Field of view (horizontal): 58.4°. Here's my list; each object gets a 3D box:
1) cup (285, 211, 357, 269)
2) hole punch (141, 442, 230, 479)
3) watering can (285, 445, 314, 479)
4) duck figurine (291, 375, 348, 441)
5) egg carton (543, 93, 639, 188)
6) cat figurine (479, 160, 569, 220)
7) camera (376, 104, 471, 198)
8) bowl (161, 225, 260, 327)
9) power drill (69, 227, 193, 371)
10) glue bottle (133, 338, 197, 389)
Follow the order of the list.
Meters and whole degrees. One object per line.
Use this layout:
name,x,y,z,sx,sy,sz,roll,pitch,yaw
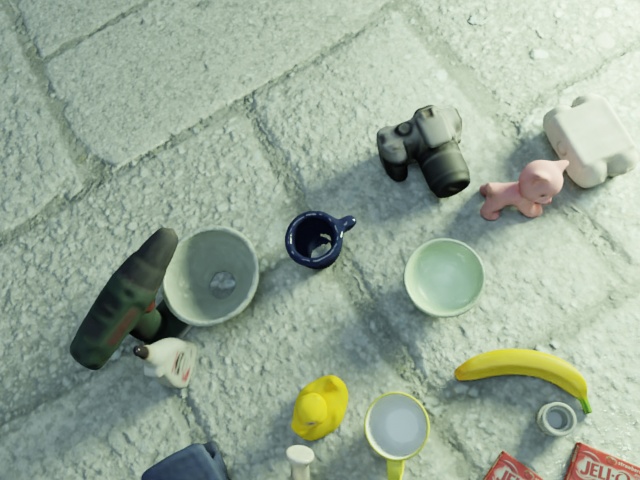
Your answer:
cup,0.008,0.003,0.920,0.118,0.095,0.091,-28,69,0
hole punch,-0.188,0.359,0.838,0.108,0.091,0.101,-30,69,0
watering can,-0.047,0.365,0.756,0.101,0.194,0.173,-10,70,7
duck figurine,-0.005,0.246,0.846,0.077,0.086,0.104,36,81,19
egg carton,0.427,-0.159,0.913,0.107,0.069,0.150,-23,69,2
cat figurine,0.314,-0.083,0.882,0.127,0.118,0.067,-6,71,8
camera,0.177,-0.138,0.934,0.143,0.101,0.136,-20,69,3
bowl,-0.171,0.065,0.942,0.167,0.075,0.167,-3,71,9
power drill,-0.264,0.100,0.876,0.075,0.209,0.230,35,81,19
glue bottle,-0.238,0.180,0.863,0.037,0.173,0.078,4,73,12
